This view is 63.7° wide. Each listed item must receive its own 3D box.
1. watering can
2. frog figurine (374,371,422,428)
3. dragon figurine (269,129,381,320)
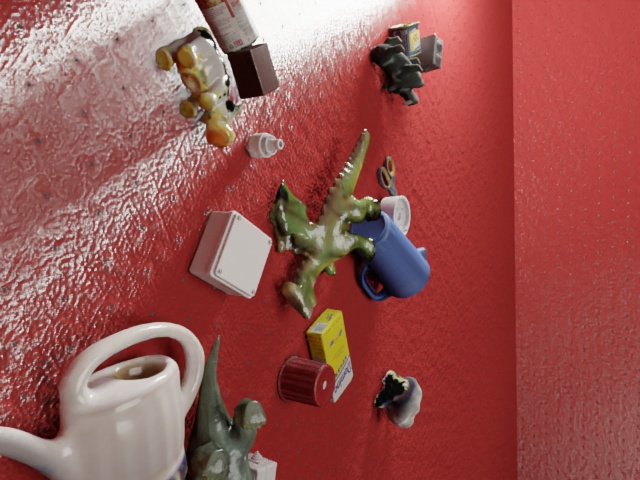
[{"bbox_3d":[-0.260,0.229,0.598,0.350,0.104,0.223,-19,108,-57],"label":"watering can"},{"bbox_3d":[0.229,0.443,1.385,0.157,0.122,0.141,54,28,-30],"label":"frog figurine"},{"bbox_3d":[0.003,-0.051,1.021,0.241,0.122,0.413,15,78,-49],"label":"dragon figurine"}]
